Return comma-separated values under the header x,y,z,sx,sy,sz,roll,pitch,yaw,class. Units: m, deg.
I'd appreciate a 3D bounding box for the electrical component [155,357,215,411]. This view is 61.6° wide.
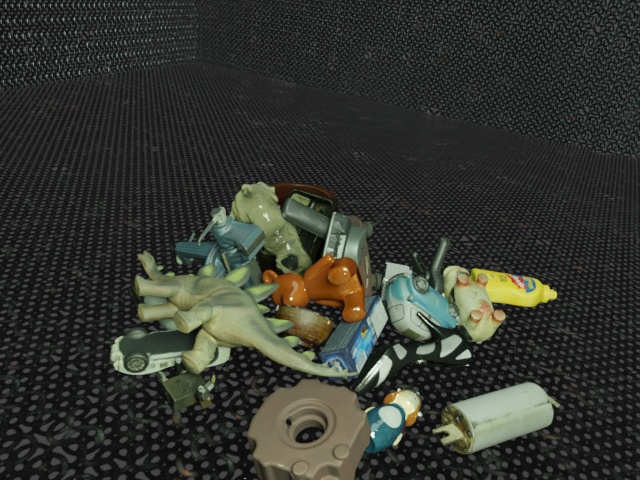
x,y,z,sx,sy,sz,roll,pitch,yaw,class
-0.215,0.231,0.872,0.078,0.045,0.102,-9,31,-31,electrical component

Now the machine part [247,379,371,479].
x,y,z,sx,sy,sz,roll,pitch,yaw,class
-0.016,0.277,0.772,0.179,0.055,0.179,-8,31,5,machine part

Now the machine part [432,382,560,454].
x,y,z,sx,sy,sz,roll,pitch,yaw,class
0.284,0.281,0.858,0.243,0.079,0.079,-8,31,-25,machine part

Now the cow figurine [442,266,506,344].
x,y,z,sx,sy,sz,roll,pitch,yaw,class
0.310,0.130,1.135,0.085,0.127,0.195,0,42,-11,cow figurine

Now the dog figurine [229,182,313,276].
x,y,z,sx,sy,sz,roll,pitch,yaw,class
-0.094,-0.017,1.121,0.191,0.121,0.172,49,2,33,dog figurine

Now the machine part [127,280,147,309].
x,y,z,sx,sy,sz,roll,pitch,yaw,class
-0.318,0.104,1.105,0.139,0.039,0.084,-11,27,-28,machine part

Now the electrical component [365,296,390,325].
x,y,z,sx,sy,sz,roll,pitch,yaw,class
0.131,0.147,1.142,0.063,0.021,0.094,-5,29,-23,electrical component

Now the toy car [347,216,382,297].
x,y,z,sx,sy,sz,roll,pitch,yaw,class
0.085,0.032,1.217,0.089,0.053,0.202,4,57,-18,toy car

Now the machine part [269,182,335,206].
x,y,z,sx,sy,sz,roll,pitch,yaw,class
-0.060,-0.083,1.477,0.201,0.087,0.201,5,29,-3,machine part

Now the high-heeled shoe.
x,y,z,sx,sy,sz,roll,pitch,yaw,class
0.172,0.236,0.966,0.249,0.086,0.145,-39,85,-29,high-heeled shoe

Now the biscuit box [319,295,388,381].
x,y,z,sx,sy,sz,roll,pitch,yaw,class
0.066,0.178,1.004,0.063,0.059,0.203,-15,16,29,biscuit box

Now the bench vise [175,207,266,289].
x,y,z,sx,sy,sz,roll,pitch,yaw,class
-0.219,0.029,1.116,0.241,0.223,0.129,4,50,32,bench vise

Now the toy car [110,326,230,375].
x,y,z,sx,sy,sz,roll,pitch,yaw,class
-0.258,0.189,0.935,0.202,0.056,0.074,-3,35,-16,toy car

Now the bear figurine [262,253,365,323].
x,y,z,sx,sy,sz,roll,pitch,yaw,class
-0.017,0.098,1.033,0.196,0.120,0.132,-14,17,11,bear figurine

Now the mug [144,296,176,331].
x,y,z,sx,sy,sz,roll,pitch,yaw,class
-0.264,0.132,1.027,0.109,0.080,0.107,-15,46,-42,mug

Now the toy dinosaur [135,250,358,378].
x,y,z,sx,sy,sz,roll,pitch,yaw,class
-0.157,0.126,0.905,0.472,0.104,0.198,32,40,32,toy dinosaur

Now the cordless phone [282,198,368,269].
x,y,z,sx,sy,sz,roll,pitch,yaw,class
-0.003,-0.003,1.117,0.184,0.089,0.146,27,59,-20,cordless phone

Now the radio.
x,y,z,sx,sy,sz,roll,pitch,yaw,class
-0.045,-0.013,1.273,0.131,0.073,0.229,14,52,12,radio

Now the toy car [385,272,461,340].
x,y,z,sx,sy,sz,roll,pitch,yaw,class
0.193,0.146,1.074,0.161,0.109,0.103,38,62,-7,toy car

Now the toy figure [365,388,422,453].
x,y,z,sx,sy,sz,roll,pitch,yaw,class
0.118,0.278,0.851,0.154,0.064,0.058,-24,-4,-44,toy figure
